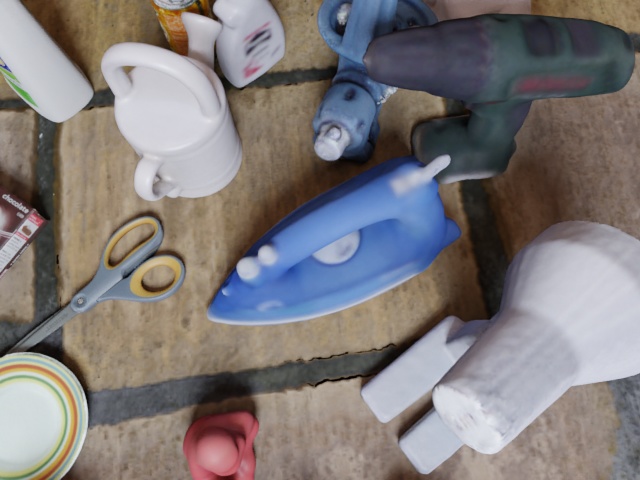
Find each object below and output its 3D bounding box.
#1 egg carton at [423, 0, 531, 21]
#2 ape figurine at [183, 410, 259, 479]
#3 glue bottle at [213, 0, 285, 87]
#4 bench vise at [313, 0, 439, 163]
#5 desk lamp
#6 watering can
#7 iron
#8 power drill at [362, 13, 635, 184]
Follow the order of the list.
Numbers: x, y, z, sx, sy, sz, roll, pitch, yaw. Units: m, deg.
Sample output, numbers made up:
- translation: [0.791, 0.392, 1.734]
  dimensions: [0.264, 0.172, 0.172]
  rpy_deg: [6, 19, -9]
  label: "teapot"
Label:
- translation: [0.166, -0.274, 0.636]
  dimensions: [0.107, 0.069, 0.150]
  rpy_deg: [-16, 75, -5]
  label: "egg carton"
- translation: [-0.084, 0.181, 0.490]
  dimensions: [0.076, 0.092, 0.078]
  rpy_deg: [37, 77, 10]
  label: "ape figurine"
- translation: [-0.074, -0.223, 0.565]
  dimensions: [0.078, 0.173, 0.037]
  rpy_deg: [-44, 78, -11]
  label: "glue bottle"
- translation: [0.056, -0.179, 0.529]
  dimensions: [0.121, 0.220, 0.207]
  rpy_deg: [3, 74, 1]
  label: "bench vise"
- translation: [0.146, 0.096, 0.453]
  dimensions: [0.203, 0.213, 0.118]
  rpy_deg: [-38, 77, -10]
  label: "desk lamp"
- translation: [-0.134, -0.125, 0.526]
  dimensions: [0.101, 0.194, 0.173]
  rpy_deg: [-6, 74, -2]
  label: "watering can"
- translation: [0.005, 0.002, 0.517]
  dimensions: [0.258, 0.141, 0.118]
  rpy_deg: [-27, 76, -8]
  label: "iron"
- translation: [0.145, -0.126, 0.520]
  dimensions: [0.229, 0.208, 0.075]
  rpy_deg: [-10, 74, -3]
  label: "power drill"
